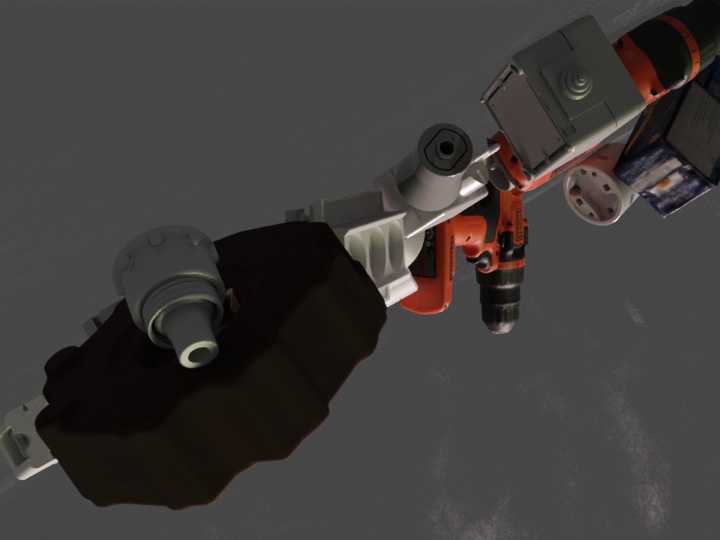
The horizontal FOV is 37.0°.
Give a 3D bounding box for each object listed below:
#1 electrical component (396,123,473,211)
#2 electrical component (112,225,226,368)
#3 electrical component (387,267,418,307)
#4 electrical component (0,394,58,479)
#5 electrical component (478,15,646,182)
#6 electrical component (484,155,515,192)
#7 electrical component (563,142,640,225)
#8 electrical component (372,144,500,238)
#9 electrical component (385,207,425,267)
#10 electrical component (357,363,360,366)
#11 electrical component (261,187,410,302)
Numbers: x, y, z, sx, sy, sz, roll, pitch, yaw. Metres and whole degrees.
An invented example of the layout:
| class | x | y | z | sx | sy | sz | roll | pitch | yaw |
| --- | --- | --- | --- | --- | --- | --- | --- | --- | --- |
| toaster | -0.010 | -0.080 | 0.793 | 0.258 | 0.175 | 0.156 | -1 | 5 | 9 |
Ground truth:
| class | x | y | z | sx | sy | sz | roll | pitch | yaw |
| --- | --- | --- | --- | --- | --- | --- | --- | --- | --- |
| electrical component | 0.049 | -0.067 | 0.683 | 0.044 | 0.044 | 0.065 | -30 | 172 | -12 |
| electrical component | -0.079 | 0.014 | 0.472 | 0.048 | 0.062 | 0.048 | -17 | 141 | -15 |
| electrical component | 0.000 | 0.000 | 0.930 | 0.074 | 0.052 | 0.138 | -30 | 159 | 2 |
| electrical component | -0.243 | 0.124 | 0.868 | 0.089 | 0.050 | 0.056 | -28 | 176 | -36 |
| electrical component | 0.118 | -0.099 | 0.610 | 0.061 | 0.061 | 0.096 | -30 | 177 | -10 |
| electrical component | 0.160 | -0.111 | 1.012 | 0.081 | 0.043 | 0.043 | -30 | 177 | -16 |
| electrical component | 0.202 | -0.072 | 0.875 | 0.047 | 0.055 | 0.055 | -38 | -178 | -34 |
| electrical component | 0.065 | -0.067 | 0.759 | 0.076 | 0.047 | 0.083 | -32 | 177 | 31 |
| electrical component | -0.024 | -0.007 | 0.807 | 0.074 | 0.052 | 0.138 | 31 | 117 | -36 |
| electrical component | -0.060 | 0.082 | 0.902 | 0.078 | 0.057 | 0.113 | -32 | 177 | 27 |
| electrical component | -0.016 | -0.010 | 0.689 | 0.063 | 0.078 | 0.121 | -1 | -173 | 19 |
